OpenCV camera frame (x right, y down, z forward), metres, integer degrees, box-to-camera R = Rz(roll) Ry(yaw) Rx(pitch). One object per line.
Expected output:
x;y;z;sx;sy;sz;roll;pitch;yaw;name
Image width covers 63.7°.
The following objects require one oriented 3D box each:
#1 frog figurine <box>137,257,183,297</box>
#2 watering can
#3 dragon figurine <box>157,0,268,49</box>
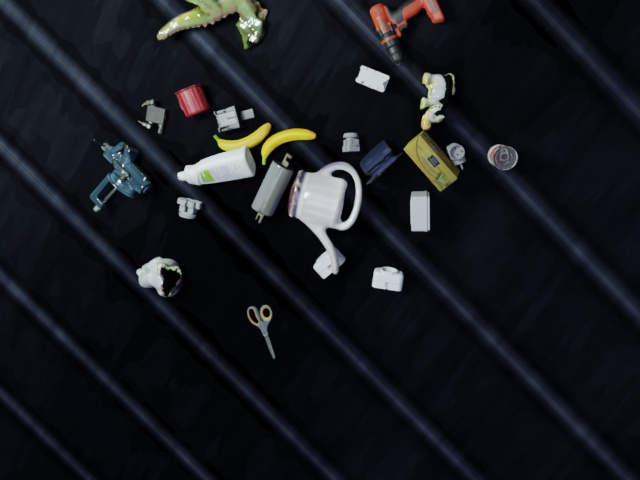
-0.546;0.127;1.761;0.159;0.136;0.125;-4;25;46;frog figurine
0.005;-0.081;1.607;0.224;0.347;0.104;14;2;6;watering can
-0.276;-0.681;1.545;0.406;0.241;0.124;-44;11;16;dragon figurine
